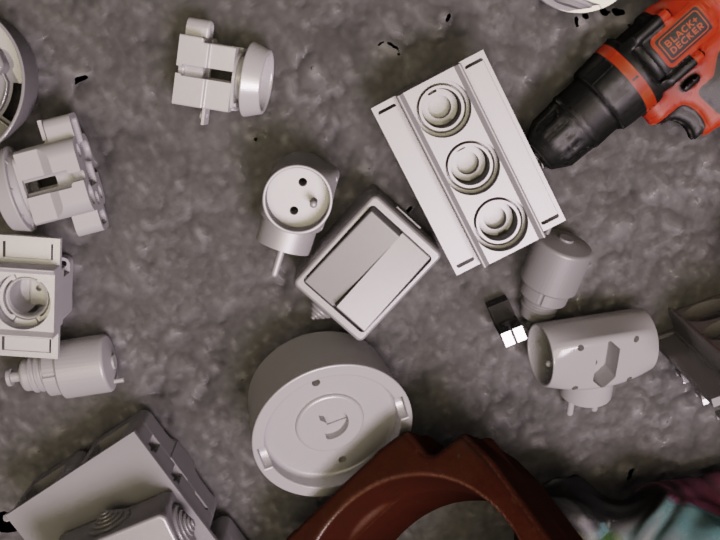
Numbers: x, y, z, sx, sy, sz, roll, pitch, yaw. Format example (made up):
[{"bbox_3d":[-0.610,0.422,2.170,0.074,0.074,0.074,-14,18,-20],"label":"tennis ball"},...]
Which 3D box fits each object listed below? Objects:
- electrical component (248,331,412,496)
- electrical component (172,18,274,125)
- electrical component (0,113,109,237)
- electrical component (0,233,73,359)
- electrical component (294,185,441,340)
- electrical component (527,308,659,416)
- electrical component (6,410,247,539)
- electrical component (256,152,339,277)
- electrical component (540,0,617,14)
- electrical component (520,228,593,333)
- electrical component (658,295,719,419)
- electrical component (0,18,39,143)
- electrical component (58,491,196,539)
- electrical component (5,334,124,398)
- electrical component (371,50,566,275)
[{"bbox_3d":[-0.025,0.092,0.728,0.108,0.060,0.108,-7,121,-12],"label":"electrical component"},{"bbox_3d":[-0.087,-0.125,0.695,0.055,0.048,0.066,10,102,5],"label":"electrical component"},{"bbox_3d":[-0.204,-0.057,0.701,0.057,0.058,0.078,-15,102,-1],"label":"electrical component"},{"bbox_3d":[-0.216,0.015,0.712,0.042,0.064,0.081,5,101,-1],"label":"electrical component"},{"bbox_3d":[0.000,0.000,0.714,0.062,0.061,0.096,42,98,-9],"label":"electrical component"},{"bbox_3d":[0.157,0.067,0.737,0.077,0.043,0.079,-8,123,-14],"label":"electrical component"},{"bbox_3d":[-0.141,0.204,0.755,0.105,0.060,0.186,-33,100,6],"label":"electrical component"},{"bbox_3d":[-0.044,-0.034,0.698,0.043,0.077,0.079,17,102,-5],"label":"electrical component"},{"bbox_3d":[0.143,-0.204,0.679,0.080,0.051,0.080,0,102,-1],"label":"electrical component"},{"bbox_3d":[0.128,0.008,0.729,0.040,0.040,0.078,15,119,-4],"label":"electrical component"},{"bbox_3d":[0.250,0.063,0.701,0.079,0.121,0.063,-20,104,3],"label":"electrical component"},{"bbox_3d":[-0.256,-0.120,0.683,0.099,0.064,0.099,0,102,-1],"label":"electrical component"},{"bbox_3d":[-0.145,0.201,0.697,0.100,0.048,0.099,-23,101,3],"label":"electrical component"},{"bbox_3d":[-0.202,0.068,0.736,0.078,0.040,0.040,-9,102,1],"label":"electrical component"},{"bbox_3d":[0.070,-0.070,0.700,0.079,0.063,0.121,-27,101,5],"label":"electrical component"}]
